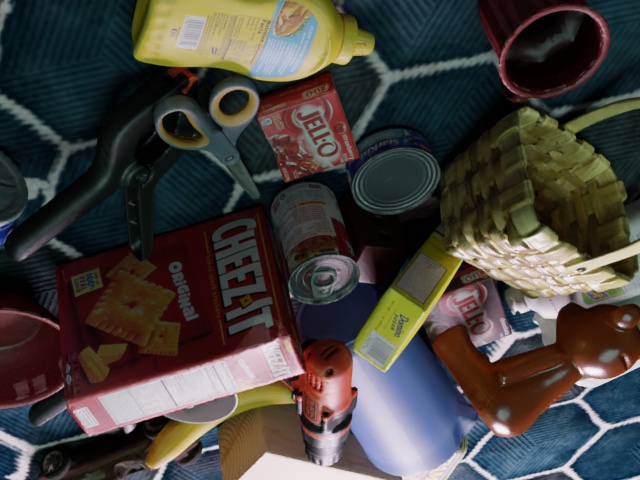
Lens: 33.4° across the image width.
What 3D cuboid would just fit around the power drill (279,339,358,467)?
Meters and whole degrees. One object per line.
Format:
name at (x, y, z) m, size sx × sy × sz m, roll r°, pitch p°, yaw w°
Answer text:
power drill at (-0.042, 0.131, 1.081) m, size 0.057 × 0.188 × 0.184 m, roll -38°, pitch 149°, yaw -33°

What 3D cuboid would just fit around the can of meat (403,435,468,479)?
can of meat at (0.128, 0.269, 1.367) m, size 0.083 × 0.057 × 0.102 m, roll 5°, pitch 135°, yaw -21°

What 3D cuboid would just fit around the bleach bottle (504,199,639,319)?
bleach bottle at (0.314, 0.015, 1.136) m, size 0.251 × 0.068 × 0.102 m, roll -24°, pitch 107°, yaw 19°

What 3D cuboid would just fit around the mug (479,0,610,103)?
mug at (0.178, -0.170, 0.890) m, size 0.093 × 0.081 × 0.117 m, roll 0°, pitch 136°, yaw -16°

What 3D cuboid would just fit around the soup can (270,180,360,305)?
soup can at (-0.007, 0.001, 1.006) m, size 0.068 × 0.102 × 0.068 m, roll -9°, pitch 137°, yaw -8°

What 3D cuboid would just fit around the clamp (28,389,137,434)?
clamp at (-0.230, 0.154, 1.157) m, size 0.120 × 0.039 × 0.172 m, roll 13°, pitch 131°, yaw -34°

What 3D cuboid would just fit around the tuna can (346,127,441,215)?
tuna can at (0.068, -0.066, 1.008) m, size 0.086 × 0.034 × 0.086 m, roll -8°, pitch 138°, yaw -7°

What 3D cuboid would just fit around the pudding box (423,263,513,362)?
pudding box at (0.156, 0.077, 1.182) m, size 0.090 × 0.039 × 0.113 m, roll -21°, pitch 138°, yaw 7°

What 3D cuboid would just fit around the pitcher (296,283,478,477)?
pitcher at (0.057, 0.149, 1.176) m, size 0.149 × 0.145 × 0.242 m, roll -38°, pitch 133°, yaw -6°

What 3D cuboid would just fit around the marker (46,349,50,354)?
marker at (-0.236, 0.090, 1.100) m, size 0.121 × 0.020 × 0.020 m, roll -31°, pitch 136°, yaw 17°

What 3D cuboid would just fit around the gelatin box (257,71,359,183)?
gelatin box at (-0.011, -0.099, 0.952) m, size 0.073 × 0.030 × 0.089 m, roll -18°, pitch 138°, yaw 4°

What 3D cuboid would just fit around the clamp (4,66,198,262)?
clamp at (-0.171, -0.059, 0.906) m, size 0.164 × 0.036 × 0.210 m, roll -8°, pitch 135°, yaw -52°

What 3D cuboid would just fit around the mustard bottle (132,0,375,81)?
mustard bottle at (-0.046, -0.170, 0.844) m, size 0.191 × 0.058 × 0.096 m, roll 6°, pitch 138°, yaw -22°

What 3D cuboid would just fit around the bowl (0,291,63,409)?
bowl at (-0.322, 0.101, 1.061) m, size 0.162 × 0.055 × 0.162 m, roll -8°, pitch 137°, yaw -7°

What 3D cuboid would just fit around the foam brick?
foam brick at (0.047, -0.002, 1.038) m, size 0.052 × 0.078 × 0.051 m, roll 6°, pitch 133°, yaw -25°

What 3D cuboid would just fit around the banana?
banana at (-0.110, 0.195, 1.207) m, size 0.197 × 0.070 × 0.037 m, roll -22°, pitch 122°, yaw -3°

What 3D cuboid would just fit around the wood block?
wood block at (-0.012, 0.265, 1.300) m, size 0.205 × 0.090 × 0.091 m, roll 20°, pitch 127°, yaw -32°

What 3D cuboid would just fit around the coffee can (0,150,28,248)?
coffee can at (-0.324, -0.007, 0.909) m, size 0.102 × 0.103 × 0.140 m, roll 17°, pitch 130°, yaw -30°

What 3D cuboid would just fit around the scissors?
scissors at (-0.068, -0.087, 0.924) m, size 0.096 × 0.016 × 0.201 m, roll -30°, pitch 154°, yaw 17°

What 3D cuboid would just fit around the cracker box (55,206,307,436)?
cracker box at (-0.135, 0.072, 1.002) m, size 0.213 × 0.164 × 0.072 m, roll -17°, pitch 140°, yaw 3°

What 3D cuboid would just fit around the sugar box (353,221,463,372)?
sugar box at (0.099, 0.044, 1.040) m, size 0.048 × 0.176 × 0.093 m, roll 36°, pitch 130°, yaw 9°
